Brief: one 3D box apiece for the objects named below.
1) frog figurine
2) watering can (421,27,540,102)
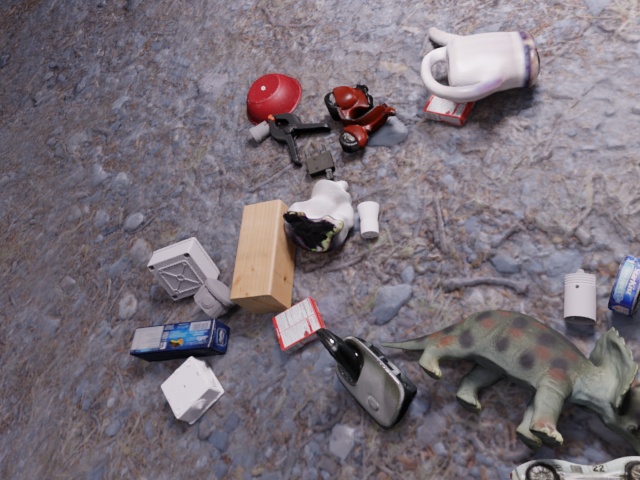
[{"bbox_3d":[0.003,-0.052,1.041,0.137,0.120,0.163,-5,29,18],"label":"frog figurine"},{"bbox_3d":[0.318,-0.377,1.048,0.224,0.101,0.356,-2,41,13],"label":"watering can"}]
